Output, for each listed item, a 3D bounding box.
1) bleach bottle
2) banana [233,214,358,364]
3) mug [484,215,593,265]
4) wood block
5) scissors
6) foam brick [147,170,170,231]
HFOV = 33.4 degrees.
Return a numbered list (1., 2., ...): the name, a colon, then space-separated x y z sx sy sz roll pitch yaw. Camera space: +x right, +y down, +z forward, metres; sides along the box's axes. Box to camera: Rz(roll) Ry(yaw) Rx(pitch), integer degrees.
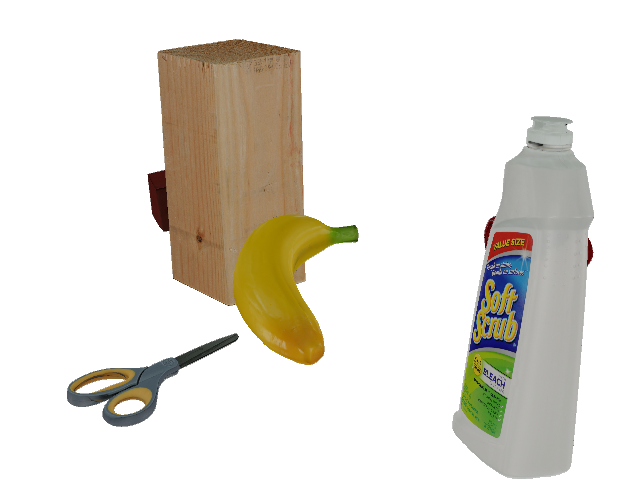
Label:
1. bleach bottle: 0.148 0.036 0.764 0.068 0.251 0.103 -2 16 -18
2. banana: -0.020 0.020 0.660 0.070 0.037 0.197 -2 22 9
3. mug: 0.183 0.026 0.966 0.093 0.081 0.117 -17 44 -23
4. wood block: -0.075 -0.062 0.923 0.090 0.206 0.091 -17 26 -38
5. scissors: -0.151 0.139 1.067 0.201 0.016 0.096 -12 31 -29
6. foam brick: -0.149 -0.050 1.192 0.078 0.053 0.051 -13 29 -15
